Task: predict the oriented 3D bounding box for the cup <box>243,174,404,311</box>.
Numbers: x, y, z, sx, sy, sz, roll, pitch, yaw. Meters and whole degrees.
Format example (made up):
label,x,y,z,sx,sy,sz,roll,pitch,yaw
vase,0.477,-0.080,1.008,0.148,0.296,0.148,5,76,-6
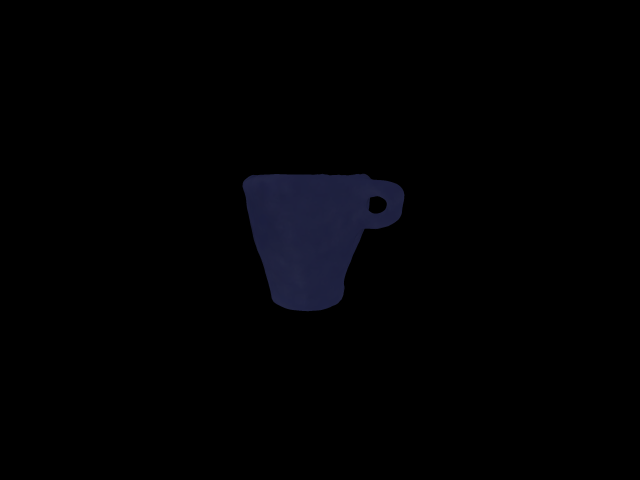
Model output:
label,x,y,z,sx,sy,sz,roll,pitch,yaw
cup,0.004,0.001,0.400,0.117,0.095,0.092,4,7,30
